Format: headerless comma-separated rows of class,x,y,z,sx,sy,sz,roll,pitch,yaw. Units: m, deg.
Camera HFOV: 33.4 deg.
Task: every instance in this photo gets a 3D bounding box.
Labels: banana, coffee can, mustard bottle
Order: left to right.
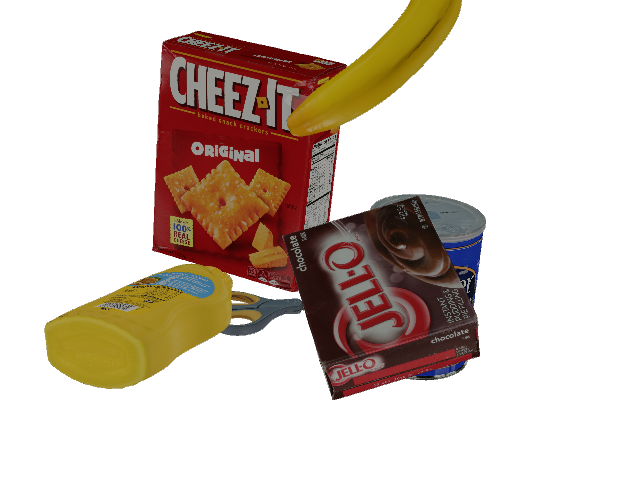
mustard bottle,-0.128,0.060,0.870,0.096,0.058,0.191,4,16,26
banana,0.053,-0.145,0.798,0.070,0.197,0.037,10,-34,48
coffee can,0.091,0.041,0.969,0.103,0.140,0.103,3,22,-1

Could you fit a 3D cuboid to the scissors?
scissors,-0.038,0.082,1.196,0.201,0.016,0.096,4,24,-5

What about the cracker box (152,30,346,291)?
cracker box,-0.072,-0.074,1.008,0.164,0.214,0.072,16,26,22

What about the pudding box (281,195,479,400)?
pudding box,0.033,0.031,0.629,0.090,0.039,0.113,-16,42,-3
